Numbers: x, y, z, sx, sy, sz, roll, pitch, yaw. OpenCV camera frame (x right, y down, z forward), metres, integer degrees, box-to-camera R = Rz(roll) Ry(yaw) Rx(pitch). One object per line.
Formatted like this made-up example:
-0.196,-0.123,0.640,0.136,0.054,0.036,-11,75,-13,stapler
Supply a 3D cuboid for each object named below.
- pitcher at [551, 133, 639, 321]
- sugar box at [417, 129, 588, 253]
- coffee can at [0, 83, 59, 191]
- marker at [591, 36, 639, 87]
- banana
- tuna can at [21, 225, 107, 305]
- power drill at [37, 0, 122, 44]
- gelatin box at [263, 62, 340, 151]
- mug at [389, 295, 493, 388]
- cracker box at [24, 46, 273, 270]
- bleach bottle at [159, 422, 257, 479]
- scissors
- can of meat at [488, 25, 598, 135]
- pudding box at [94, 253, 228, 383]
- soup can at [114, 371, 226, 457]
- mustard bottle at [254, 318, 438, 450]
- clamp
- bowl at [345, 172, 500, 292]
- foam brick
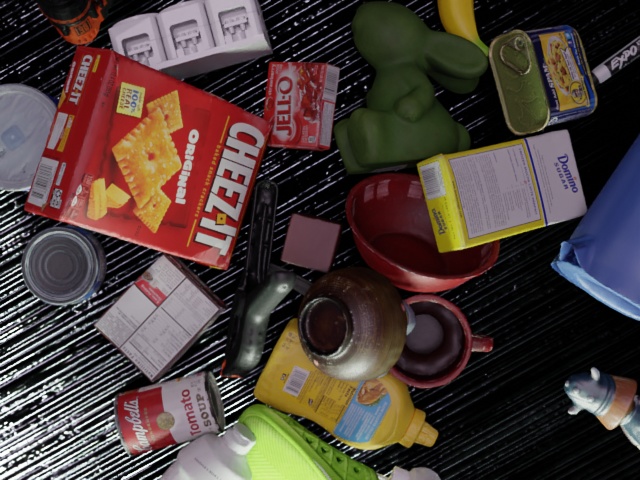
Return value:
0.354,-0.035,1.064,0.145,0.149,0.243,31,89,17,pitcher
0.184,-0.050,1.061,0.175,0.048,0.093,-13,89,-36,sugar box
-0.289,-0.099,1.084,0.103,0.140,0.103,0,91,3,coffee can
0.312,-0.188,1.109,0.121,0.020,0.020,-35,89,3,marker
0.162,-0.285,1.105,0.069,0.037,0.198,12,86,5,banana
-0.274,0.027,1.139,0.086,0.033,0.086,0,91,3,tuna can
-0.197,-0.275,1.065,0.187,0.184,0.057,-32,90,-6,power drill
-0.022,-0.139,1.108,0.073,0.030,0.089,8,91,33,gelatin box
0.118,0.100,1.093,0.117,0.081,0.093,2,91,4,mug
-0.160,-0.074,1.042,0.072,0.213,0.164,16,87,45,cracker box
-0.141,0.298,1.101,0.102,0.068,0.251,37,101,3,bleach bottle
0.008,0.080,1.084,0.202,0.016,0.096,9,92,37,scissors
0.227,-0.164,1.078,0.083,0.058,0.102,-16,91,-36,can of meat
-0.169,0.081,1.132,0.090,0.039,0.113,44,95,2,pudding box
-0.156,0.181,1.118,0.102,0.068,0.068,-15,90,2,soup can
0.034,0.164,1.109,0.191,0.058,0.096,27,111,2,mustard bottle
-0.065,0.065,1.072,0.036,0.164,0.210,8,118,-15,clamp
0.097,0.002,1.079,0.162,0.162,0.055,21,129,3,bowl
-0.007,0.001,1.101,0.053,0.078,0.051,15,93,3,foam brick
